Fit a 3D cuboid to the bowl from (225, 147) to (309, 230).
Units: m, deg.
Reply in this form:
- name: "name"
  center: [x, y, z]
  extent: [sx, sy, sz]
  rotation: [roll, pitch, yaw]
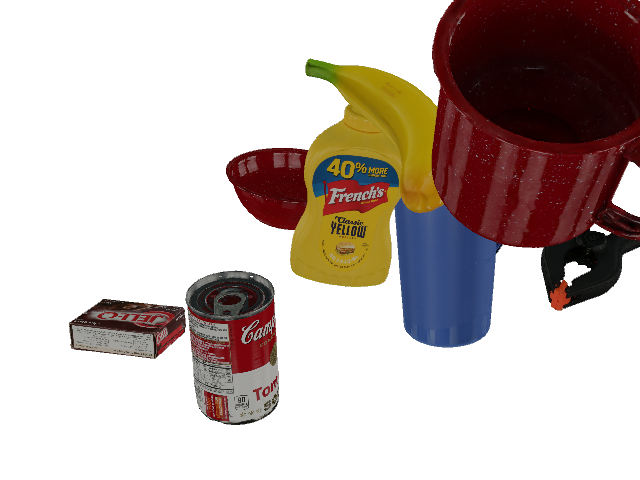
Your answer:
- name: "bowl"
  center: [-0.035, -0.056, 1.275]
  extent: [0.162, 0.055, 0.162]
  rotation: [5, 26, -3]

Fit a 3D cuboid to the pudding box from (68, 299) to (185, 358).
- name: "pudding box"
  center: [-0.230, 0.105, 1.279]
  extent: [0.114, 0.039, 0.090]
  rotation: [3, 15, 15]

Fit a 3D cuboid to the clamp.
- name: "clamp"
  center: [0.269, 0.000, 1.091]
  extent: [0.120, 0.039, 0.171]
  rotation: [29, 52, 32]

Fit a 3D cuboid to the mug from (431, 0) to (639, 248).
- name: "mug"
  center: [0.098, -0.043, 0.436]
  extent: [0.117, 0.093, 0.081]
  rotation: [39, -24, 21]

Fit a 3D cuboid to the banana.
- name: "banana"
  center: [0.051, -0.068, 0.678]
  extent: [0.069, 0.037, 0.198]
  rotation: [-8, 32, -17]

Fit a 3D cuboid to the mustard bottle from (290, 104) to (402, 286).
- name: "mustard bottle"
  center: [0.031, -0.051, 0.993]
  extent: [0.096, 0.192, 0.058]
  rotation: [8, 28, -4]

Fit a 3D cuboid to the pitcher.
- name: "pitcher"
  center: [0.162, -0.001, 1.298]
  extent: [0.149, 0.243, 0.145]
  rotation: [0, 23, 8]

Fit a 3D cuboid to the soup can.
- name: "soup can"
  center: [-0.068, 0.085, 0.835]
  extent: [0.068, 0.102, 0.068]
  rotation: [-2, 28, 1]
